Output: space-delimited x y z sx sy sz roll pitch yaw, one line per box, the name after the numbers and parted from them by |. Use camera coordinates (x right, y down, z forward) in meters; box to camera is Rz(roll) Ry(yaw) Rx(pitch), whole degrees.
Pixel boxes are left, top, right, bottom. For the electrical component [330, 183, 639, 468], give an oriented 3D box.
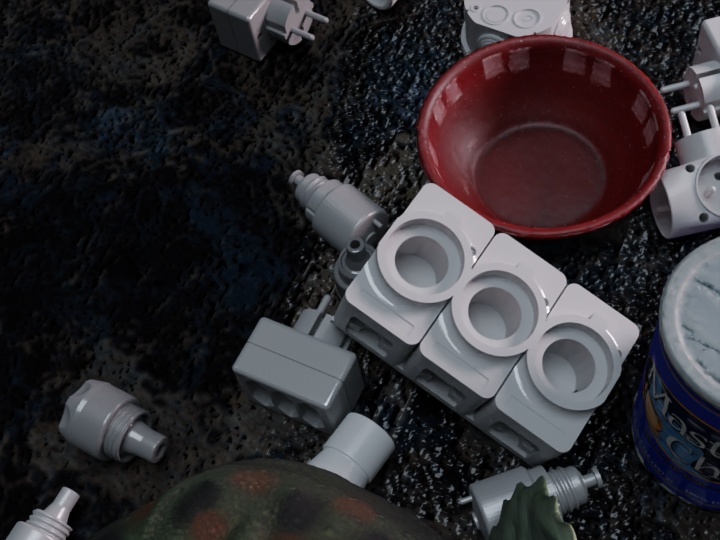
0.072 0.031 0.621 0.150 0.061 0.089 35 69 3 | electrical component

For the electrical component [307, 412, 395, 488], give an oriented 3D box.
-0.010 0.115 0.622 0.044 0.044 0.065 29 63 22 | electrical component

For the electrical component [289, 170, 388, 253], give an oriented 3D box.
-0.017 -0.040 0.712 0.040 0.040 0.078 -42 64 -16 | electrical component

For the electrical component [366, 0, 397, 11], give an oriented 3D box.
0.031 -0.233 0.819 0.065 0.044 0.044 -40 63 -21 | electrical component

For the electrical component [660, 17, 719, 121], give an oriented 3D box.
0.242 -0.122 0.722 0.076 0.047 0.083 -14 59 -1 | electrical component

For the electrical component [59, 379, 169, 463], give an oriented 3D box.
-0.146 0.096 0.650 0.062 0.043 0.043 23 66 18 | electrical component

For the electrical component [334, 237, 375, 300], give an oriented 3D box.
0.000 0.000 0.675 0.035 0.061 0.035 -3 59 5 | electrical component

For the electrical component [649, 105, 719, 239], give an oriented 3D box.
0.224 -0.066 0.686 0.077 0.044 0.079 -13 81 0 | electrical component

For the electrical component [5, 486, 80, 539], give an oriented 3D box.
-0.185 0.155 0.626 0.035 0.035 0.061 20 63 18 | electrical component

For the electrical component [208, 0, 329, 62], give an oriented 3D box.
-0.060 -0.192 0.802 0.077 0.047 0.065 27 67 21 | electrical component

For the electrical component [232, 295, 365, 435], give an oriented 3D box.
-0.028 0.050 0.658 0.066 0.047 0.076 21 65 18 | electrical component

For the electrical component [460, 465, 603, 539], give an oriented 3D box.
0.097 0.129 0.600 0.078 0.040 0.040 -19 60 -4 | electrical component

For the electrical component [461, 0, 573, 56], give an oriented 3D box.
0.112 -0.178 0.769 0.080 0.051 0.080 -3 60 6 | electrical component
